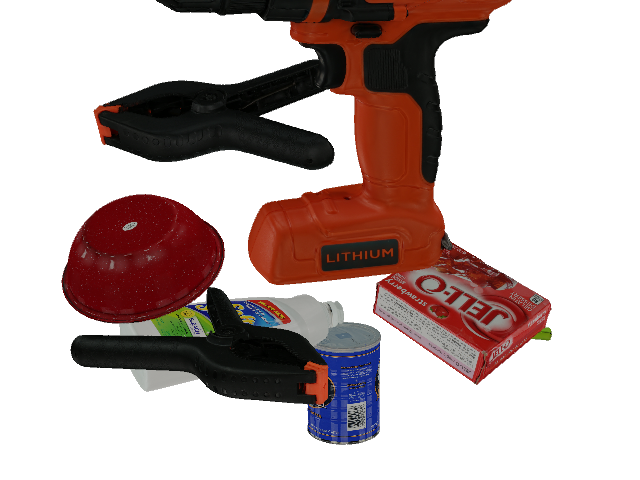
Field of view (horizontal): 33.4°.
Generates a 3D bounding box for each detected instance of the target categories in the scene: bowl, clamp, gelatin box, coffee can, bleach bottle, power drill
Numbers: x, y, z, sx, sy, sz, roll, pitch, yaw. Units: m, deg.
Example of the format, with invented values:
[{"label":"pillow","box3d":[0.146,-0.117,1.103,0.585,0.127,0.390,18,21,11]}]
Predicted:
[{"label":"bowl","box3d":[-0.176,0.005,1.022,0.162,0.055,0.162,-6,40,5]},{"label":"clamp","box3d":[-0.072,0.085,0.862,0.210,0.036,0.164,11,22,32]},{"label":"gelatin box","box3d":[0.091,0.043,0.687,0.089,0.030,0.073,33,45,30]},{"label":"coffee can","box3d":[0.032,0.195,1.470,0.103,0.140,0.103,-1,15,0]},{"label":"bleach bottle","box3d":[-0.094,0.102,1.219,0.250,0.068,0.103,-10,33,-24]},{"label":"power drill","box3d":[0.004,-0.070,0.529,0.184,0.188,0.057,-4,33,-14]},{"label":"clamp","box3d":[-0.067,-0.091,0.746,0.171,0.039,0.120,4,33,8]}]

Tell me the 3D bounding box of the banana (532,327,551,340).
[{"label":"banana","box3d":[0.124,0.064,1.028,0.069,0.037,0.198,1,20,-44]}]
